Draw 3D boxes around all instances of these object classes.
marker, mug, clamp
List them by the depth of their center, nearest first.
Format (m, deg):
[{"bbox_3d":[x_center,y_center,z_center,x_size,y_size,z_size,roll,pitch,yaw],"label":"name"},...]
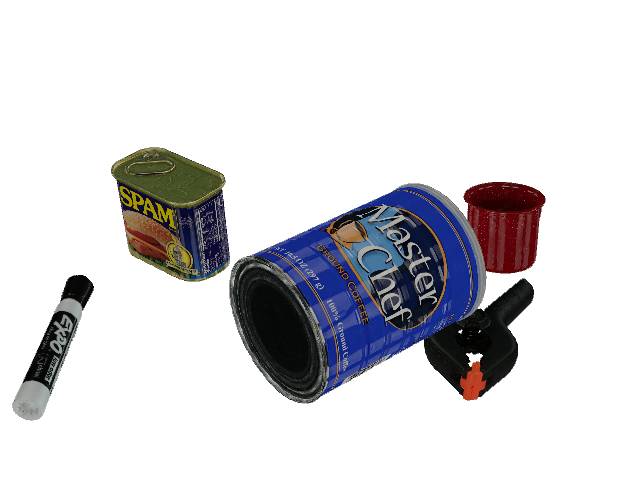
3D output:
[{"bbox_3d":[-0.167,0.063,0.675,0.020,0.020,0.121,0,38,7],"label":"marker"},{"bbox_3d":[0.139,0.076,0.928,0.120,0.039,0.171,-4,33,-2],"label":"clamp"},{"bbox_3d":[0.220,-0.018,1.251,0.093,0.081,0.117,20,33,38],"label":"mug"}]

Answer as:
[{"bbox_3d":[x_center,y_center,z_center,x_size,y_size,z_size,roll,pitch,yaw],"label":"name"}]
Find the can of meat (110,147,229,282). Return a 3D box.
[{"bbox_3d":[-0.125,-0.021,0.907,0.102,0.084,0.057,24,43,34],"label":"can of meat"}]

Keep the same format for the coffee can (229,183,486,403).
[{"bbox_3d":[0.025,0.033,0.712,0.140,0.103,0.103,-25,13,-31],"label":"coffee can"}]
